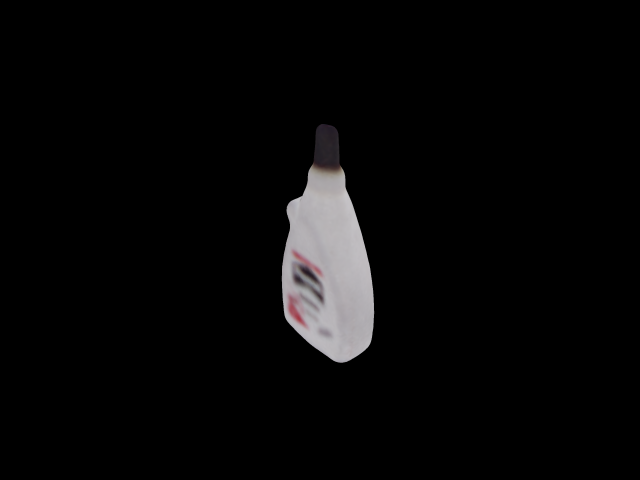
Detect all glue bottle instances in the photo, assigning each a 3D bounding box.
[{"bbox_3d":[0.004,0.001,0.400,0.037,0.173,0.077,-27,41,-35],"label":"glue bottle"}]
